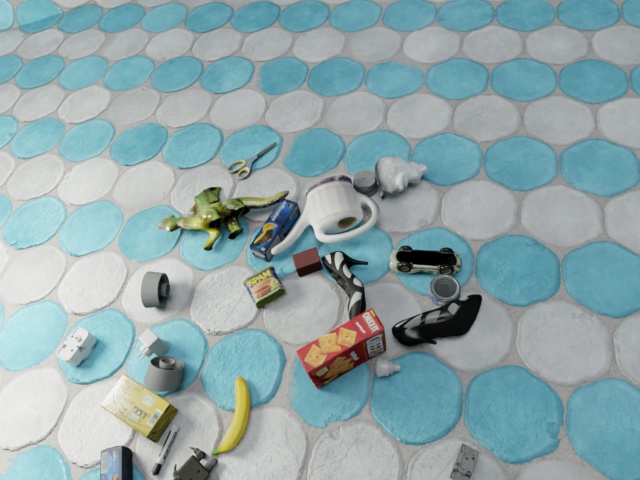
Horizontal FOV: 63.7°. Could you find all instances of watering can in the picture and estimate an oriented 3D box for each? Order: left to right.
[{"bbox_3d":[0.005,-0.079,1.577,0.348,0.101,0.229,-15,54,0],"label":"watering can"}]

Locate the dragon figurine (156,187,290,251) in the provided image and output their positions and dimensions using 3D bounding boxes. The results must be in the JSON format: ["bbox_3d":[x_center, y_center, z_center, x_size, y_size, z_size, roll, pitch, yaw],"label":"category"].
[{"bbox_3d":[-0.324,-0.112,1.670,0.414,0.119,0.247,-28,48,-19],"label":"dragon figurine"}]

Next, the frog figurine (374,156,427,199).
[{"bbox_3d":[0.255,-0.211,1.616,0.159,0.120,0.141,-15,36,14],"label":"frog figurine"}]
